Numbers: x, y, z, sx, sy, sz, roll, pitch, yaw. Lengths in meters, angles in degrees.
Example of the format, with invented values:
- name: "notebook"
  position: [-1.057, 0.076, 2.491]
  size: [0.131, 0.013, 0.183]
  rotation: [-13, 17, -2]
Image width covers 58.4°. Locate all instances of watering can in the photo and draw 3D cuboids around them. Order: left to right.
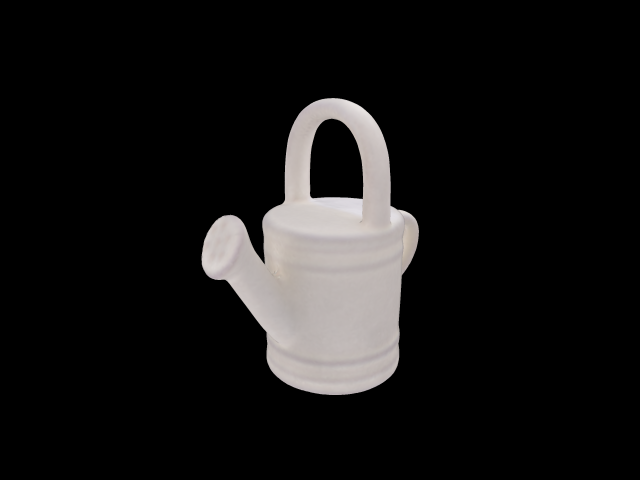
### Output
- name: "watering can"
  position: [0.005, 0.002, 0.398]
  size: [0.100, 0.194, 0.173]
  rotation: [10, 22, 28]
